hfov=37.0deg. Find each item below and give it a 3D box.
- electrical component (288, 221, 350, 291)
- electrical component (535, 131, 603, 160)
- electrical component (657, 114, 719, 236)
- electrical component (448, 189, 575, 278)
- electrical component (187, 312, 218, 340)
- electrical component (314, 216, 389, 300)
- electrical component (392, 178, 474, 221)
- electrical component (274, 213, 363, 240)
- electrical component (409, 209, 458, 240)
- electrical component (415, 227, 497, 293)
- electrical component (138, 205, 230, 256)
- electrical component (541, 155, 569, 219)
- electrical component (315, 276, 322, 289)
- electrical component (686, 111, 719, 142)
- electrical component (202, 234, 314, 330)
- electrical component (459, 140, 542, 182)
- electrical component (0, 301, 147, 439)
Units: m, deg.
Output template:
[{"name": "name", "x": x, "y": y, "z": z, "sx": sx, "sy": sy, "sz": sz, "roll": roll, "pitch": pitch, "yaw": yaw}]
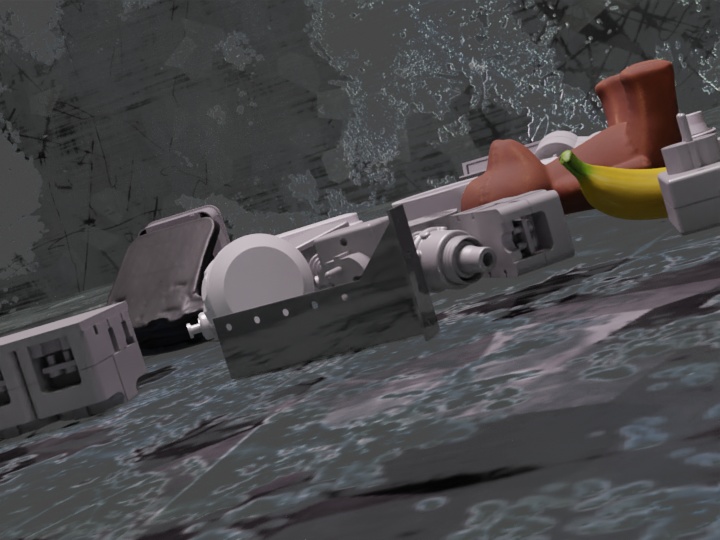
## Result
[{"name": "electrical component", "x": -0.054, "y": -0.005, "z": 1.046, "sx": 0.100, "sy": 0.048, "sz": 0.100, "roll": -28, "pitch": 9, "yaw": -22}, {"name": "electrical component", "x": 0.235, "y": -0.100, "z": 1.044, "sx": 0.138, "sy": 0.052, "sz": 0.073, "roll": 2, "pitch": 26, "yaw": 18}, {"name": "electrical component", "x": 0.227, "y": -0.069, "z": 0.728, "sx": 0.047, "sy": 0.075, "sz": 0.083, "roll": -16, "pitch": 5, "yaw": 13}, {"name": "electrical component", "x": 0.112, "y": -0.026, "z": 0.782, "sx": 0.056, "sy": 0.050, "sz": 0.089, "roll": -19, "pitch": 5, "yaw": -18}, {"name": "electrical component", "x": -0.098, "y": 0.037, "z": 0.853, "sx": 0.078, "sy": 0.040, "sz": 0.040, "roll": -18, "pitch": 5, "yaw": -8}, {"name": "electrical component", "x": -0.003, "y": 0.005, "z": 0.736, "sx": 0.047, "sy": 0.065, "sz": 0.077, "roll": -15, "pitch": 5, "yaw": 26}, {"name": "electrical component", "x": 0.092, "y": -0.054, "z": 1.092, "sx": 0.108, "sy": 0.060, "sz": 0.108, "roll": -17, "pitch": 5, "yaw": 2}, {"name": "electrical component", "x": -0.051, "y": -0.025, "z": 1.280, "sx": 0.113, "sy": 0.057, "sz": 0.078, "roll": -18, "pitch": 5, "yaw": -10}, {"name": "electrical component", "x": 0.052, "y": -0.015, "z": 0.852, "sx": 0.080, "sy": 0.051, "sz": 0.080, "roll": -17, "pitch": 5, "yaw": 2}, {"name": "electrical component", "x": 0.069, "y": -0.007, "z": 0.762, "sx": 0.048, "sy": 0.048, "sz": 0.062, "roll": -20, "pitch": 12, "yaw": -35}, {"name": "electrical component", "x": -0.161, "y": 0.000, "z": 1.052, "sx": 0.078, "sy": 0.113, "sz": 0.057, "roll": -17, "pitch": 8, "yaw": 3}, {"name": "electrical component", "x": 0.149, "y": -0.062, "z": 1.028, "sx": 0.096, "sy": 0.061, "sz": 0.062, "roll": -30, "pitch": 12, "yaw": -36}, {"name": "electrical component", "x": 0.000, "y": 0.000, "z": 0.928, "sx": 0.078, "sy": 0.040, "sz": 0.040, "roll": -17, "pitch": 5, "yaw": 5}, {"name": "electrical component", "x": 0.327, "y": -0.120, "z": 1.031, "sx": 0.048, "sy": 0.062, "sz": 0.048, "roll": -17, "pitch": 5, "yaw": 1}, {"name": "electrical component", "x": -0.079, "y": 0.016, "z": 0.805, "sx": 0.080, "sy": 0.080, "sz": 0.051, "roll": -19, "pitch": 0, "yaw": -22}, {"name": "electrical component", "x": 0.178, "y": -0.091, "z": 1.155, "sx": 0.121, "sy": 0.078, "sz": 0.063, "roll": -14, "pitch": -10, "yaw": 28}, {"name": "electrical component", "x": -0.234, "y": 0.077, "z": 0.736, "sx": 0.150, "sy": 0.061, "sz": 0.089, "roll": -16, "pitch": 5, "yaw": 9}]
